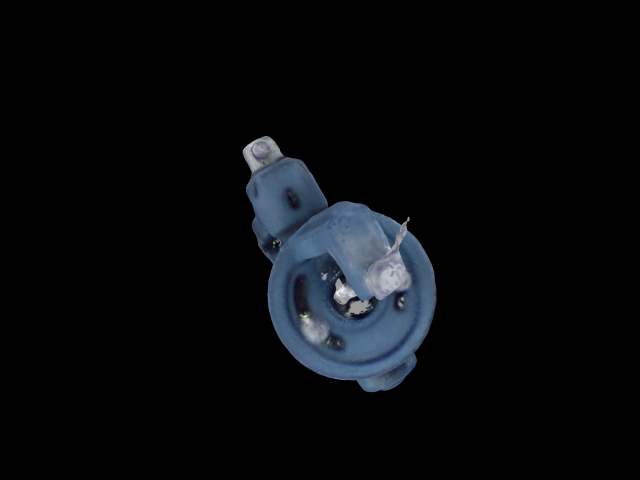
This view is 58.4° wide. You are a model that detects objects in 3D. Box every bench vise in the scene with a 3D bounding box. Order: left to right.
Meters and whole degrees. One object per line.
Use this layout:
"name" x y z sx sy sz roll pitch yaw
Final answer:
"bench vise" -0.004 0.010 0.397 0.207 0.220 0.121 39 76 12
